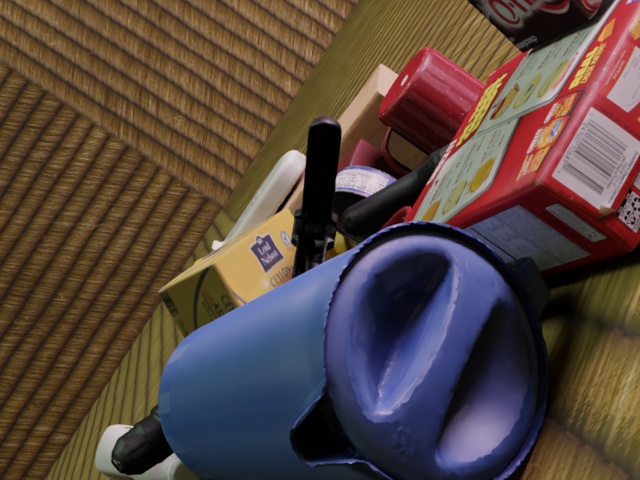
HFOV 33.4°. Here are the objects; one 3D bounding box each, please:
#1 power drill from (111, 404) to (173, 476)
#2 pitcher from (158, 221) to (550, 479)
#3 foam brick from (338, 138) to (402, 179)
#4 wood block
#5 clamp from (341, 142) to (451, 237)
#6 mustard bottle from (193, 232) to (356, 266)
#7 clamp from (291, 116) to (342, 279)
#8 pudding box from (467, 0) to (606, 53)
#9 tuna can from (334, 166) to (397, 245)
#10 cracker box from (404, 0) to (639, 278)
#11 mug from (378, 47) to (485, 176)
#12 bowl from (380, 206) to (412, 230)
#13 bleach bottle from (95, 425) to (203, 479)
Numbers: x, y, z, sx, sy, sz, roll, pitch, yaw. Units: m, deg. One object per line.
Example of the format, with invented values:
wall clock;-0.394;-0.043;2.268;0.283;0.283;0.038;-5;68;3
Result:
power drill;-0.088;0.150;0.939;0.184;0.057;0.188;-35;10;-24
pitcher;0.009;0.077;0.606;0.243;0.149;0.145;-23;52;57
foam brick;0.051;-0.049;1.024;0.053;0.078;0.051;-49;14;38
wood block;0.037;-0.066;1.114;0.206;0.090;0.090;-52;11;25
clamp;0.092;-0.050;0.829;0.120;0.039;0.172;-29;-7;-32
mustard bottle;-0.028;0.027;1.076;0.192;0.096;0.058;-20;50;27
clamp;-0.006;0.001;0.871;0.210;0.036;0.164;95;-177;-83
pudding box;0.117;-0.161;0.630;0.039;0.090;0.113;-48;6;-4
tuna can;0.045;-0.028;0.963;0.033;0.086;0.086;-60;10;-27
cracker box;0.139;-0.055;0.640;0.164;0.072;0.214;-58;9;-19
mug;0.100;-0.112;0.974;0.117;0.081;0.093;-56;10;1
bowl;0.041;0.056;0.786;0.162;0.055;0.162;-55;5;6
bleach bottle;-0.173;0.246;1.166;0.251;0.102;0.068;-15;57;66
